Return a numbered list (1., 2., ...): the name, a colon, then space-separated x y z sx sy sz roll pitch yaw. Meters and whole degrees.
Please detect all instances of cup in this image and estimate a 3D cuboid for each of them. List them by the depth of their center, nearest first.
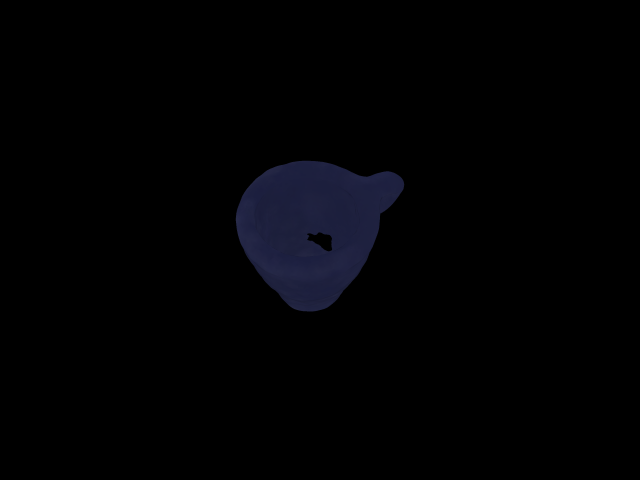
1. cup: 0.004 0.001 0.400 0.118 0.095 0.091 -26 60 -16
